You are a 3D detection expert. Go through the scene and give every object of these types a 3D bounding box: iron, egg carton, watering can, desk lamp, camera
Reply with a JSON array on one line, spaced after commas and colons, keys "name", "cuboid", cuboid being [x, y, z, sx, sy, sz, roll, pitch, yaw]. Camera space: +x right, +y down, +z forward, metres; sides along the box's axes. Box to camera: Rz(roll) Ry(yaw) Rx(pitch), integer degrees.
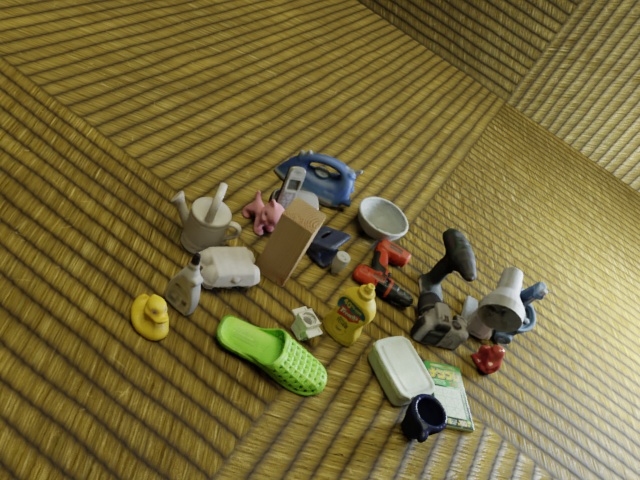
[{"name": "iron", "cuboid": [-0.001, -0.208, 1.747, 0.258, 0.141, 0.118, 24, 40, -8]}, {"name": "egg carton", "cuboid": [-0.221, 0.070, 1.379, 0.151, 0.069, 0.107, -1, 49, -32]}, {"name": "watering can", "cuboid": [-0.272, -0.059, 1.382, 0.173, 0.194, 0.100, 8, 45, -25]}, {"name": "desk lamp", "cuboid": [0.482, 0.183, 1.590, 0.118, 0.213, 0.203, 30, 40, -1]}, {"name": "camera", "cuboid": [0.324, 0.209, 1.552, 0.143, 0.100, 0.136, 16, 42, -17]}]

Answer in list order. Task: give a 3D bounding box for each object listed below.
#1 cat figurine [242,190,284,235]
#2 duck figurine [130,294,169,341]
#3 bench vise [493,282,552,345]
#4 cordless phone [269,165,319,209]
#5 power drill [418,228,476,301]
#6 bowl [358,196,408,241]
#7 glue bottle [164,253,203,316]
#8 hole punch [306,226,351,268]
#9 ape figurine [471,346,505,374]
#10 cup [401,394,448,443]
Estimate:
[{"name": "cat figurine", "cuboid": [-0.142, -0.077, 1.542, 0.067, 0.117, 0.127, -16, 58, -41]}, {"name": "duck figurine", "cuboid": [-0.351, 0.149, 1.203, 0.078, 0.086, 0.104, -15, 57, -41]}, {"name": "bench vise", "cuboid": [0.571, 0.170, 1.654, 0.122, 0.219, 0.207, 18, 41, -15]}, {"name": "cordless phone", "cuboid": [-0.057, -0.123, 1.590, 0.148, 0.185, 0.094, 3, 47, -30]}, {"name": "power drill", "cuboid": [0.364, 0.084, 1.622, 0.076, 0.208, 0.229, 19, 41, -14]}, {"name": "bowl", "cuboid": [0.181, -0.052, 1.752, 0.168, 0.074, 0.167, 18, 42, -16]}, {"name": "glue bottle", "cuboid": [-0.284, 0.088, 1.239, 0.078, 0.173, 0.037, 41, 41, 12]}, {"name": "hole punch", "cuboid": [0.014, 0.006, 1.576, 0.101, 0.091, 0.109, 42, 41, 12]}, {"name": "ape figurine", "cuboid": [0.459, 0.314, 1.535, 0.076, 0.092, 0.078, 33, 40, 2]}, {"name": "cup", "cuboid": [0.222, 0.416, 1.279, 0.091, 0.095, 0.118, 30, 40, -2]}]
